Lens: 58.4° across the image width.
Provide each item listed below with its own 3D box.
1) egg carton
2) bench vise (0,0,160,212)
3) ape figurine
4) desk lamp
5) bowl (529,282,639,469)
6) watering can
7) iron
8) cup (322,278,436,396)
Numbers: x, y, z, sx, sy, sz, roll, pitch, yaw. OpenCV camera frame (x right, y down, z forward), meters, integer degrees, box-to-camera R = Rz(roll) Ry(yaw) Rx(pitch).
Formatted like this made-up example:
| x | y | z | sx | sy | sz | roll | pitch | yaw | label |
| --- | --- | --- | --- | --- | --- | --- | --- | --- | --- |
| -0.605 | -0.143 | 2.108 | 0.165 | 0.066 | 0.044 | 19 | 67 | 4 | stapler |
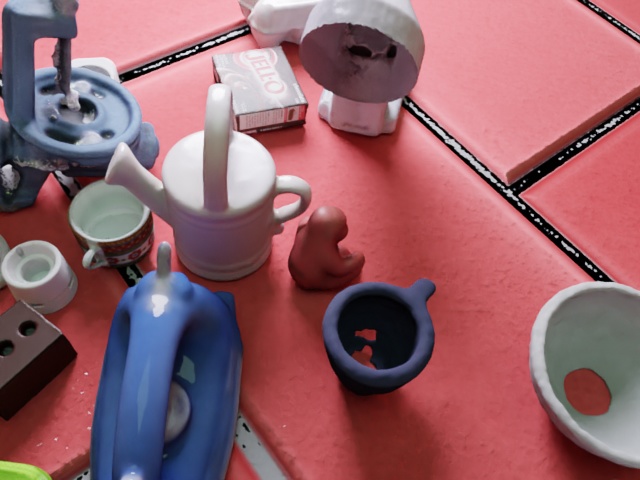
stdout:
| x | y | z | sx | sy | sz | roll | pitch | yaw | label |
| --- | --- | --- | --- | --- | --- | --- | --- | --- | --- |
| -0.030 | -0.311 | 0.761 | 0.150 | 0.069 | 0.107 | -16 | 61 | -17 | egg carton |
| -0.259 | -0.116 | 0.516 | 0.208 | 0.220 | 0.121 | -31 | 66 | -23 | bench vise |
| 0.005 | 0.002 | 0.551 | 0.076 | 0.092 | 0.077 | -23 | 63 | -20 | ape figurine |
| 0.052 | -0.213 | 0.623 | 0.118 | 0.213 | 0.203 | 15 | 57 | 3 | desk lamp |
| 0.258 | 0.126 | 0.513 | 0.167 | 0.075 | 0.167 | 3 | 57 | -5 | bowl |
| -0.097 | -0.050 | 0.510 | 0.173 | 0.194 | 0.100 | -15 | 60 | -16 | watering can |
| -0.121 | 0.134 | 0.420 | 0.118 | 0.141 | 0.258 | 2 | 57 | -6 | iron |
| 0.052 | 0.088 | 0.500 | 0.091 | 0.095 | 0.118 | 40 | 61 | 18 | cup |
